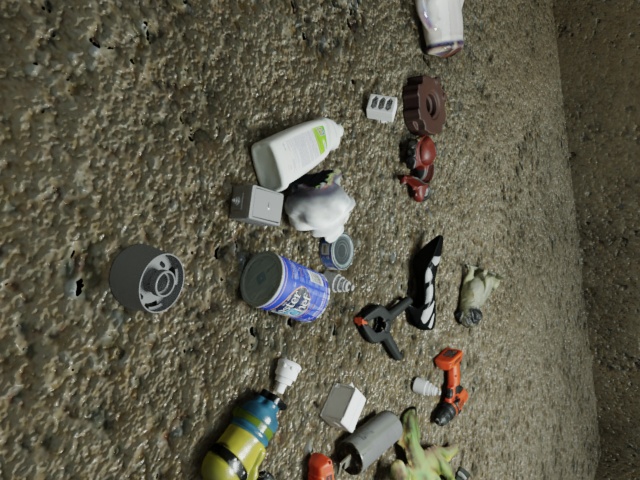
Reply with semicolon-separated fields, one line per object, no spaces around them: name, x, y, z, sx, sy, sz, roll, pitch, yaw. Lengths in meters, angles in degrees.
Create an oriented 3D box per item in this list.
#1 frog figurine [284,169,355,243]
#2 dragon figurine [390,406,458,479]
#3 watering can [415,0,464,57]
frog figurine;0.003;-0.052;1.036;0.138;0.124;0.156;-21;119;-15
dragon figurine;0.281;0.565;1.373;0.414;0.121;0.242;-25;101;-60
watering can;0.373;-0.648;1.499;0.352;0.104;0.222;-25;109;-48
